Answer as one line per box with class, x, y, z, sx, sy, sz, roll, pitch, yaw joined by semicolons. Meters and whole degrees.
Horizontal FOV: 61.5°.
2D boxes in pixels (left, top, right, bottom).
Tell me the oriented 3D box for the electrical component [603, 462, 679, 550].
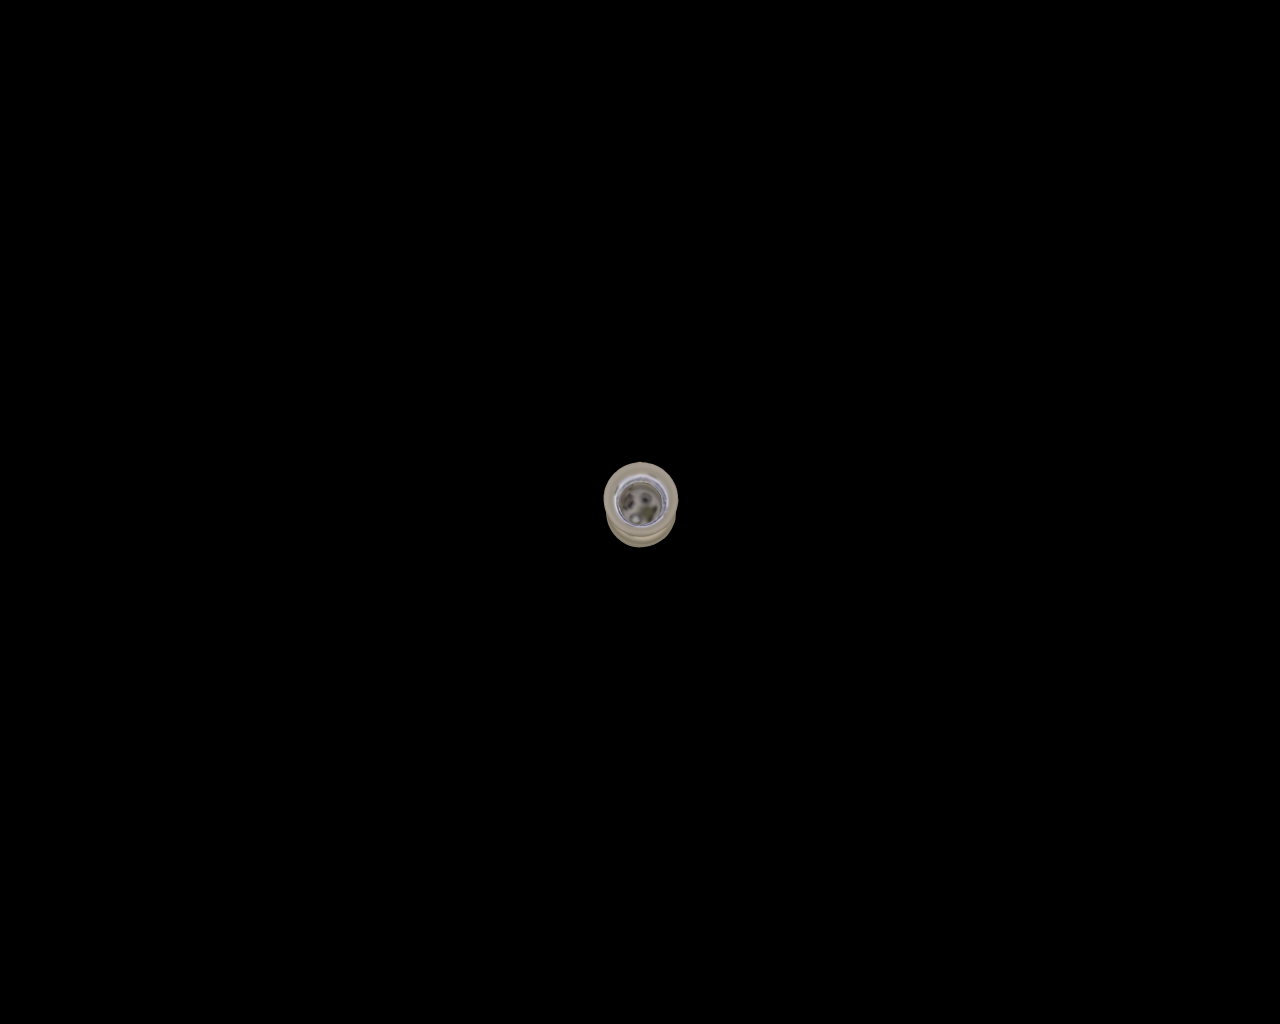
electrical component;0.001;-0.003;0.650;0.045;0.045;0.055;0;-12;0
